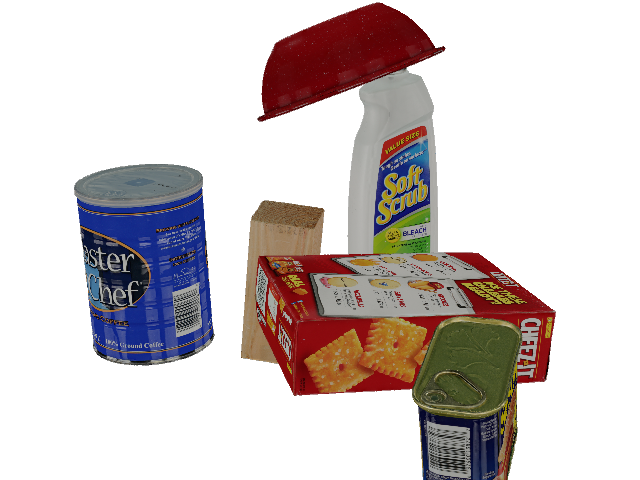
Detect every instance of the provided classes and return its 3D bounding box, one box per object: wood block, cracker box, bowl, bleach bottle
[{"bbox_3d":[-0.053,0.059,1.486,0.090,0.206,0.090,8,22,6],"label":"wood block"},{"bbox_3d":[0.063,0.066,0.902,0.213,0.072,0.164,0,17,-14],"label":"cracker box"},{"bbox_3d":[0.015,-0.149,0.859,0.162,0.055,0.162,-21,8,3],"label":"bowl"},{"bbox_3d":[0.070,-0.070,1.103,0.102,0.251,0.068,-10,22,-16],"label":"bleach bottle"}]

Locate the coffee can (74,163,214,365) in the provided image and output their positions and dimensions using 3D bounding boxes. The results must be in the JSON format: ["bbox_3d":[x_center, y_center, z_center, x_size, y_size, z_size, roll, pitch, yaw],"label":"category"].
[{"bbox_3d":[-0.143,0.017,0.877,0.103,0.140,0.103,-2,19,1],"label":"coffee can"}]

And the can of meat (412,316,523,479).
[{"bbox_3d":[0.096,0.111,0.682,0.057,0.084,0.102,4,30,17],"label":"can of meat"}]
